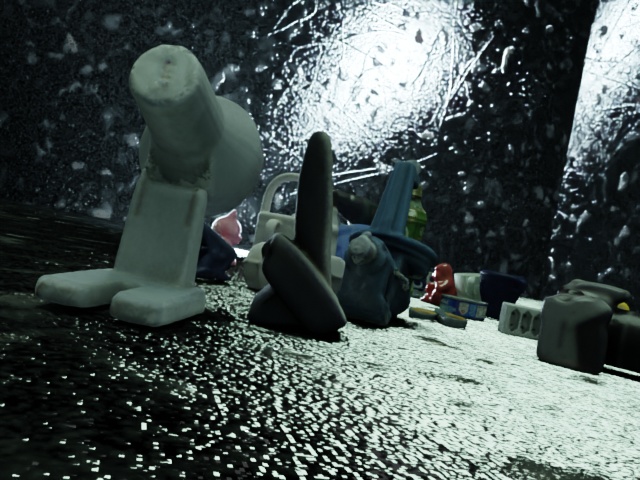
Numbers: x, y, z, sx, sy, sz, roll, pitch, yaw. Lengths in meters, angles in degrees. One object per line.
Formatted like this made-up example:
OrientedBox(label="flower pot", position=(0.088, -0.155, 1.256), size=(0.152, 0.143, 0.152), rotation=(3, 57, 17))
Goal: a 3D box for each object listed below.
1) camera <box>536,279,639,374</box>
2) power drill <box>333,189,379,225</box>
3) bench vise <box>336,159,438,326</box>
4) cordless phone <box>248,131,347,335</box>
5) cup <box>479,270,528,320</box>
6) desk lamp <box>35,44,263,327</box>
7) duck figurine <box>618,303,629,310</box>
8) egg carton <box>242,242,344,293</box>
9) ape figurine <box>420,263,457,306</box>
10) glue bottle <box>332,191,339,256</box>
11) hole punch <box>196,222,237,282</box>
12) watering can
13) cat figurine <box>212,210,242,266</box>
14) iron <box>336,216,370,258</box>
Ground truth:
OrientedBox(label="camera", position=(0.340, 0.104, 0.669), size=(0.136, 0.101, 0.144), rotation=(11, 0, 36))
OrientedBox(label="power drill", position=(0.091, 0.003, 1.327), size=(0.230, 0.208, 0.075), rotation=(11, 0, -32))
OrientedBox(label="bench vise", position=(0.097, -0.004, 0.727), size=(0.121, 0.220, 0.207), rotation=(11, 0, 4))
OrientedBox(label="cordless phone", position=(-0.008, -0.008, 0.570), size=(0.094, 0.185, 0.147), rotation=(11, 0, -7))
OrientedBox(label="cup", position=(0.368, 0.114, 1.147), size=(0.092, 0.095, 0.117), rotation=(11, 0, -21))
OrientedBox(label="desk lamp", position=(-0.128, -0.046, 0.503), size=(0.118, 0.213, 0.203), rotation=(11, 0, 3))
OrientedBox(label="duck figurine", position=(0.431, 0.130, 0.864), size=(0.078, 0.086, 0.104), rotation=(11, 0, -43))
OrientedBox(label="egg carton", position=(-0.033, 0.048, 0.834), size=(0.151, 0.069, 0.107), rotation=(11, 0, -33))
OrientedBox(label="ape figurine", position=(0.260, 0.095, 1.234), size=(0.076, 0.092, 0.078), rotation=(11, 0, 14))
OrientedBox(label="glue bottle", position=(0.009, 0.003, 0.945), size=(0.037, 0.173, 0.078), rotation=(11, 0, -12))
OrientedBox(label="hole punch", position=(-0.181, 0.008, 0.826), size=(0.108, 0.091, 0.101), rotation=(11, 0, 38))
OrientedBox(label="watering can", position=(-0.062, -0.021, 1.003), size=(0.101, 0.194, 0.172), rotation=(11, 0, -10))
OrientedBox(label="cat figurine", position=(-0.202, -0.008, 1.194), size=(0.067, 0.118, 0.128), rotation=(11, 0, 6))
OrientedBox(label="iron", position=(0.098, 0.038, 1.130), size=(0.259, 0.141, 0.118), rotation=(11, 0, -39))
